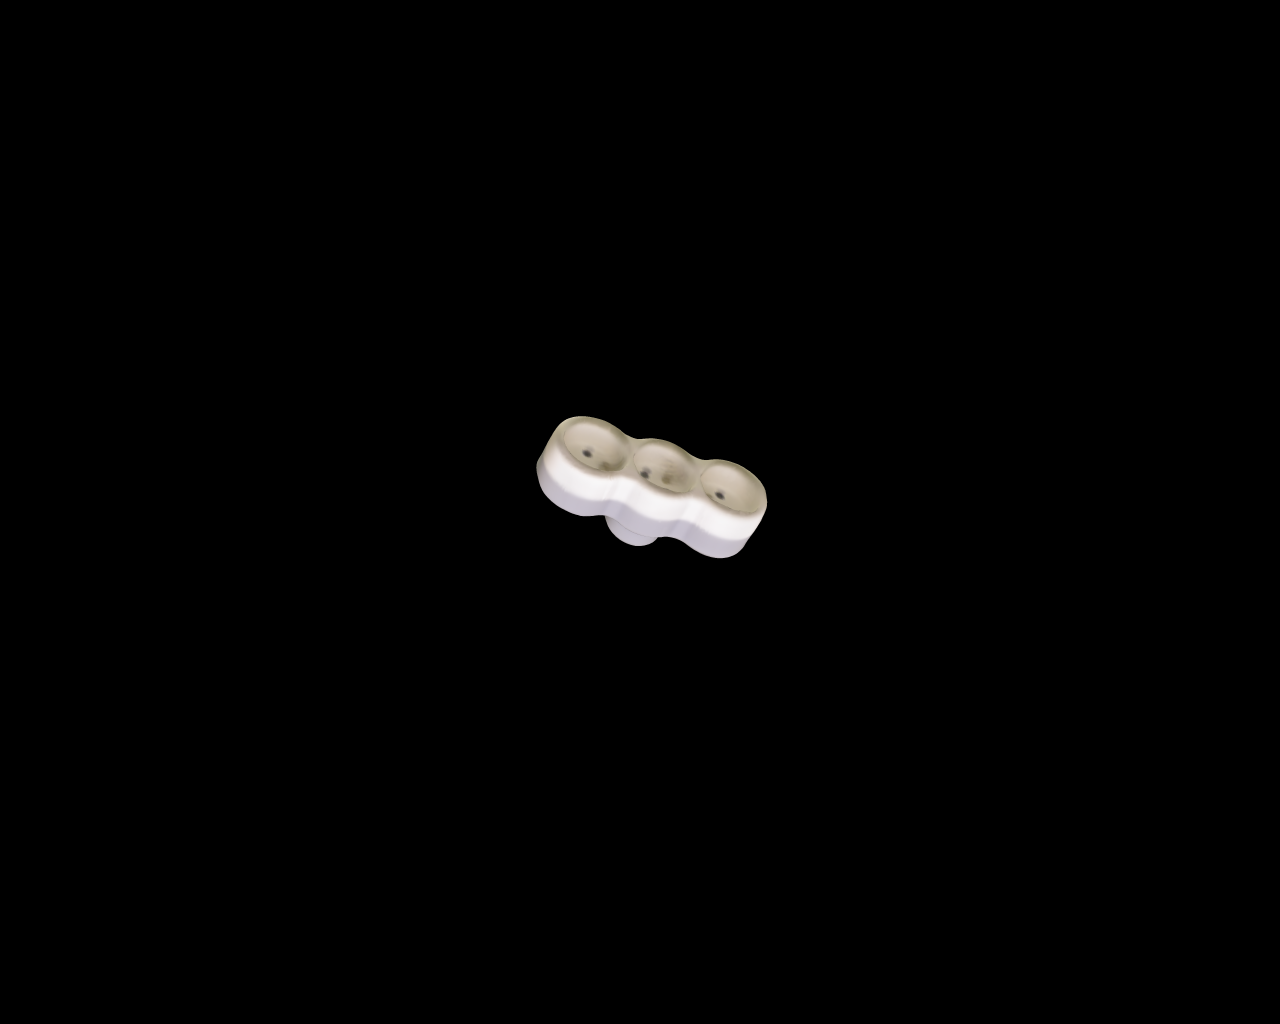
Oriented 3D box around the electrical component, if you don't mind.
[{"bbox_3d":[0.001,-0.003,0.650,0.138,0.052,0.073,17,-48,-16],"label":"electrical component"}]
